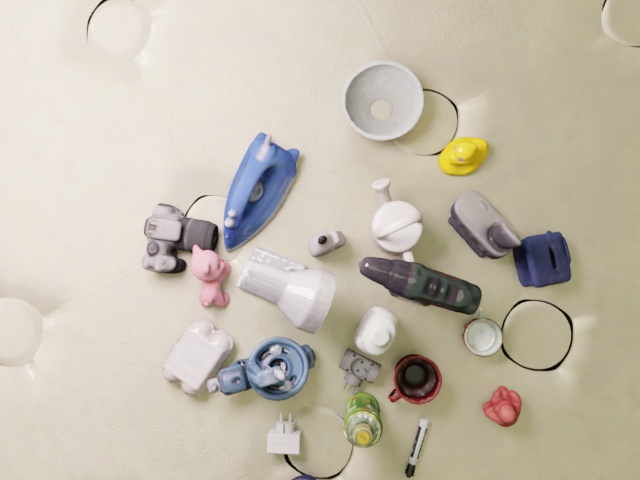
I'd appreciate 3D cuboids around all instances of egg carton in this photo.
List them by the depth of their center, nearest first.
[{"bbox_3d":[-0.252,0.239,1.176,0.107,0.069,0.150,32,89,5],"label":"egg carton"}]

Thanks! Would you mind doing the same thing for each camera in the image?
[{"bbox_3d":[-0.286,0.002,1.179,0.136,0.101,0.143,8,87,4],"label":"camera"}]

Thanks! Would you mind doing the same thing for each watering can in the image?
[{"bbox_3d":[0.144,-0.031,1.108,0.101,0.194,0.173,-43,84,0],"label":"watering can"}]

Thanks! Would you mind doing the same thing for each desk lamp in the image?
[{"bbox_3d":[-0.070,0.091,1.103,0.203,0.213,0.118,21,88,5],"label":"desk lamp"}]

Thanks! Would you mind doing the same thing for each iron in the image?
[{"bbox_3d":[-0.142,-0.095,1.156,0.118,0.141,0.258,26,88,5],"label":"iron"}]

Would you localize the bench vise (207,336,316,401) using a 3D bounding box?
[{"bbox_3d":[-0.113,0.268,1.090,0.207,0.220,0.121,-34,84,1],"label":"bench vise"}]

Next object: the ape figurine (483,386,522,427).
[{"bbox_3d":[0.361,0.333,1.120,0.077,0.092,0.076,-11,85,3],"label":"ape figurine"}]

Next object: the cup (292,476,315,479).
[{"bbox_3d":[-0.043,0.510,1.131,0.117,0.095,0.092,-24,85,2],"label":"cup"}]

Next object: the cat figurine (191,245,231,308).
[{"bbox_3d":[-0.226,0.075,1.162,0.067,0.118,0.128,-1,86,4],"label":"cat figurine"}]

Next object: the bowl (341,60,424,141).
[{"bbox_3d":[0.129,-0.280,1.186,0.167,0.075,0.167,0,86,4],"label":"bowl"}]

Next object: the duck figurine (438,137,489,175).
[{"bbox_3d":[0.296,-0.177,1.163,0.104,0.086,0.077,-24,85,2],"label":"duck figurine"}]

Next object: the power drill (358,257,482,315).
[{"bbox_3d":[0.183,0.084,1.090,0.229,0.208,0.076,16,87,5],"label":"power drill"}]

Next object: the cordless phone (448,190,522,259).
[{"bbox_3d":[0.325,-0.034,1.102,0.094,0.185,0.147,-45,84,0],"label":"cordless phone"}]

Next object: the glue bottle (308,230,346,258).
[{"bbox_3d":[0.010,0.004,1.124,0.078,0.173,0.037,-23,85,2],"label":"glue bottle"}]

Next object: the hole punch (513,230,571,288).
[{"bbox_3d":[0.447,0.037,1.136,0.101,0.091,0.109,-11,85,3],"label":"hole punch"}]
